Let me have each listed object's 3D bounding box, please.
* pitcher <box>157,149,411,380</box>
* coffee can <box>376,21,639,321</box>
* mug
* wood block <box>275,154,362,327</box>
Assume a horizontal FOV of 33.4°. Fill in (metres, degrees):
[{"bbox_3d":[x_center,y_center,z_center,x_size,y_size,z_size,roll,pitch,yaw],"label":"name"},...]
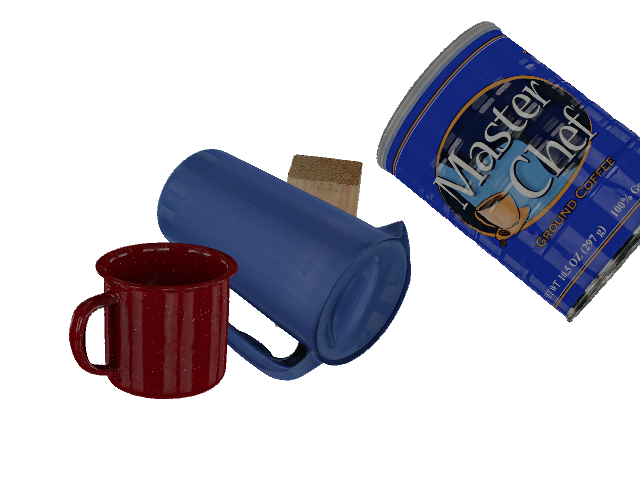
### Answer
[{"bbox_3d":[-0.049,0.014,1.023,0.243,0.145,0.148,31,32,32],"label":"pitcher"},{"bbox_3d":[0.116,-0.039,0.591,0.140,0.103,0.102,41,12,14],"label":"coffee can"},{"bbox_3d":[-0.112,0.056,0.706,0.117,0.081,0.093,-13,24,-42],"label":"mug"},{"bbox_3d":[-0.003,0.005,1.366,0.090,0.206,0.090,7,24,2],"label":"wood block"}]
